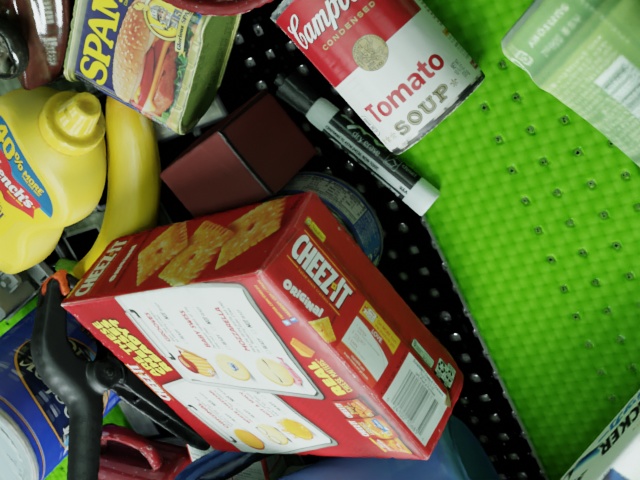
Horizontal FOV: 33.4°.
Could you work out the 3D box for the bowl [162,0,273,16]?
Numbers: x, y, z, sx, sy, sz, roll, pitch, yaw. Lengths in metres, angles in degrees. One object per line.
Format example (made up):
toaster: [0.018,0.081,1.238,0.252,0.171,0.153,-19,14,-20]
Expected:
bowl: [-0.052,-0.205,0.566,0.162,0.055,0.162,14,121,25]

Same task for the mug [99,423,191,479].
mug: [-0.145,0.191,0.849,0.082,0.093,0.117,8,128,20]

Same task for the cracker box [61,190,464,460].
cracker box: [-0.039,0.061,0.674,0.214,0.072,0.164,-10,128,48]

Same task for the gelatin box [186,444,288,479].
gelatin box: [-0.065,0.162,0.824,0.073,0.030,0.089,4,120,29]

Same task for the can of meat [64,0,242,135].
can of meat: [-0.100,-0.125,0.649,0.084,0.057,0.102,29,129,9]

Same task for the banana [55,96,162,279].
banana: [-0.145,-0.021,0.751,0.069,0.037,0.198,35,130,6]

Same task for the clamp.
clamp: [-0.161,0.107,0.757,0.039,0.120,0.171,-32,93,44]

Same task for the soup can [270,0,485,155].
soup can: [0.032,-0.105,0.578,0.102,0.068,0.069,48,130,-5]

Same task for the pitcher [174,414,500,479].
pitcher: [0.000,0.202,0.716,0.243,0.145,0.149,-30,98,14]

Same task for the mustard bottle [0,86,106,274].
mustard bottle: [-0.193,-0.050,0.725,0.192,0.058,0.096,-32,87,50]

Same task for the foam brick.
foam brick: [-0.052,-0.047,0.661,0.051,0.052,0.078,50,142,-11]

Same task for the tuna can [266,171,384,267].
tuna can: [-0.005,0.001,0.686,0.086,0.033,0.086,15,125,22]

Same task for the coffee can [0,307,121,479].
coffee can: [-0.214,0.115,0.808,0.103,0.140,0.103,14,125,22]

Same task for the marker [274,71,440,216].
marker: [0.021,-0.060,0.643,0.121,0.020,0.020,40,130,2]
